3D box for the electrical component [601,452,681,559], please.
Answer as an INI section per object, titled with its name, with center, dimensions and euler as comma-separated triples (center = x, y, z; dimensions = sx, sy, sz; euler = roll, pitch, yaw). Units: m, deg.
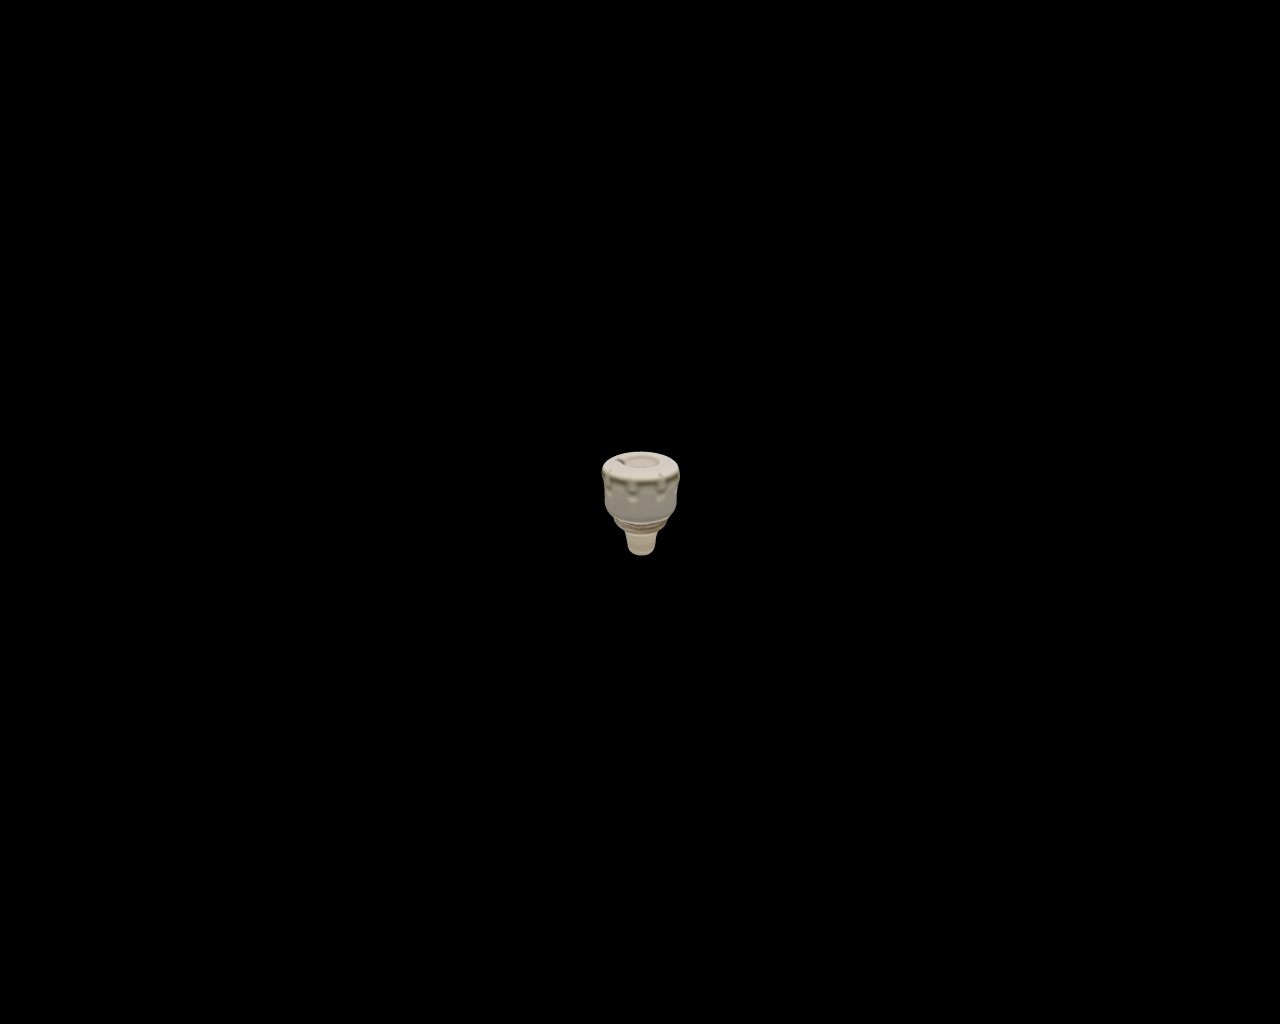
[electrical component]
center = 0.001, -0.003, 0.650
dimensions = 0.048, 0.062, 0.048
euler = 0, 22, 0
